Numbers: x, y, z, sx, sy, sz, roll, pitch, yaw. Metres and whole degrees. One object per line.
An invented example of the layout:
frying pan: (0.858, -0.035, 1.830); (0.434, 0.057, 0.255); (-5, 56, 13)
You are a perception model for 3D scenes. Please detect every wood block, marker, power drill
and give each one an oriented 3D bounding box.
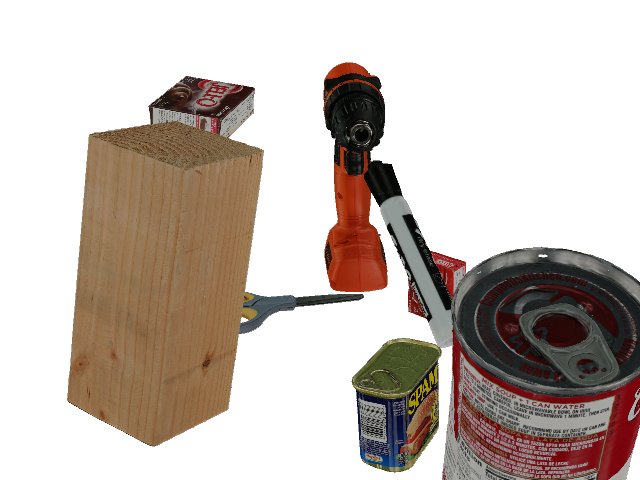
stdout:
wood block: (-0.113, 0.028, 0.768); (0.090, 0.206, 0.090); (21, 22, 30)
marker: (0.054, 0.005, 0.624); (0.020, 0.121, 0.020); (-19, -23, -8)
power drill: (0.032, -0.053, 0.944); (0.057, 0.188, 0.184); (0, 22, 0)

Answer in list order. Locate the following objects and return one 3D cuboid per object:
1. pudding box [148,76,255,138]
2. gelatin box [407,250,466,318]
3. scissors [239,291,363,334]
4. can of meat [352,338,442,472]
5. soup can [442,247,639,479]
pudding box: (-0.137, -0.153, 1.246); (0.090, 0.039, 0.113); (10, 31, 14)
gelatin box: (0.147, 0.060, 1.359); (0.073, 0.089, 0.030); (20, 35, 38)
scissors: (-0.044, 0.079, 1.202); (0.201, 0.016, 0.096); (3, 25, -8)
can of meat: (0.073, 0.151, 0.982); (0.058, 0.084, 0.101); (8, 25, 27)
soup can: (0.078, 0.063, 0.378); (0.068, 0.102, 0.068); (-1, 39, 1)
